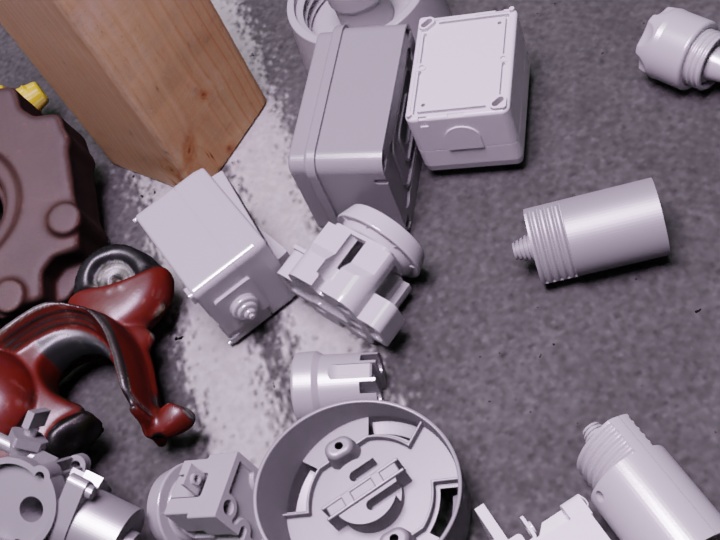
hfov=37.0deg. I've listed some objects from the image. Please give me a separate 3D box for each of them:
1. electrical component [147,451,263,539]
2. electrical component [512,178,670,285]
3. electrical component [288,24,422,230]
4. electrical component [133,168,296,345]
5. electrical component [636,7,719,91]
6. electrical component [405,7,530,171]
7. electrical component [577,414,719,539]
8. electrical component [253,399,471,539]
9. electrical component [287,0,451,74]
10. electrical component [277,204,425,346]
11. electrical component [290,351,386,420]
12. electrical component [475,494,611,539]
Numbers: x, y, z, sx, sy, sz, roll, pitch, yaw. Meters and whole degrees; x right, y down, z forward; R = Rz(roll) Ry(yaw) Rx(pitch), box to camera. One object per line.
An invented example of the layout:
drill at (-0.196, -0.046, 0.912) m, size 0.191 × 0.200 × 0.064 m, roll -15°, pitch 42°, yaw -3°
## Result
electrical component at (-0.078, 0.124, 0.564) m, size 0.055 × 0.066 × 0.048 m, roll -11°, pitch 45°, yaw 34°
electrical component at (0.124, -0.020, 0.588) m, size 0.081 × 0.043 × 0.043 m, roll -14°, pitch 55°, yaw 12°
electrical component at (0.002, -0.086, 0.657) m, size 0.057 × 0.078 × 0.113 m, roll 0°, pitch 59°, yaw 18°
electrical component at (-0.080, -0.007, 0.646) m, size 0.061 × 0.061 × 0.096 m, roll -38°, pitch 53°, yaw -6°
electrical component at (0.197, -0.125, 0.629) m, size 0.062 × 0.043 × 0.043 m, roll 33°, pitch 74°, yaw 33°
electrical component at (0.069, -0.113, 0.658) m, size 0.062 × 0.061 × 0.096 m, roll -3°, pitch 58°, yaw 19°
electrical component at (0.132, 0.104, 0.505) m, size 0.043 × 0.043 × 0.081 m, roll -34°, pitch 53°, yaw -2°
electrical component at (0.004, 0.114, 0.534) m, size 0.099 × 0.064 × 0.099 m, roll -10°, pitch 56°, yaw 15°
electrical component at (0.003, -0.176, 0.726) m, size 0.108 × 0.060 × 0.108 m, roll -10°, pitch 56°, yaw 15°
electrical component at (0.000, 0.000, 0.615) m, size 0.078 × 0.058 × 0.057 m, roll 28°, pitch 74°, yaw 31°
electrical component at (-0.011, 0.063, 0.589) m, size 0.046 × 0.040 × 0.040 m, roll -5°, pitch 57°, yaw 11°
electrical component at (0.091, 0.141, 0.498) m, size 0.064 × 0.042 × 0.081 m, roll -32°, pitch 54°, yaw -6°
